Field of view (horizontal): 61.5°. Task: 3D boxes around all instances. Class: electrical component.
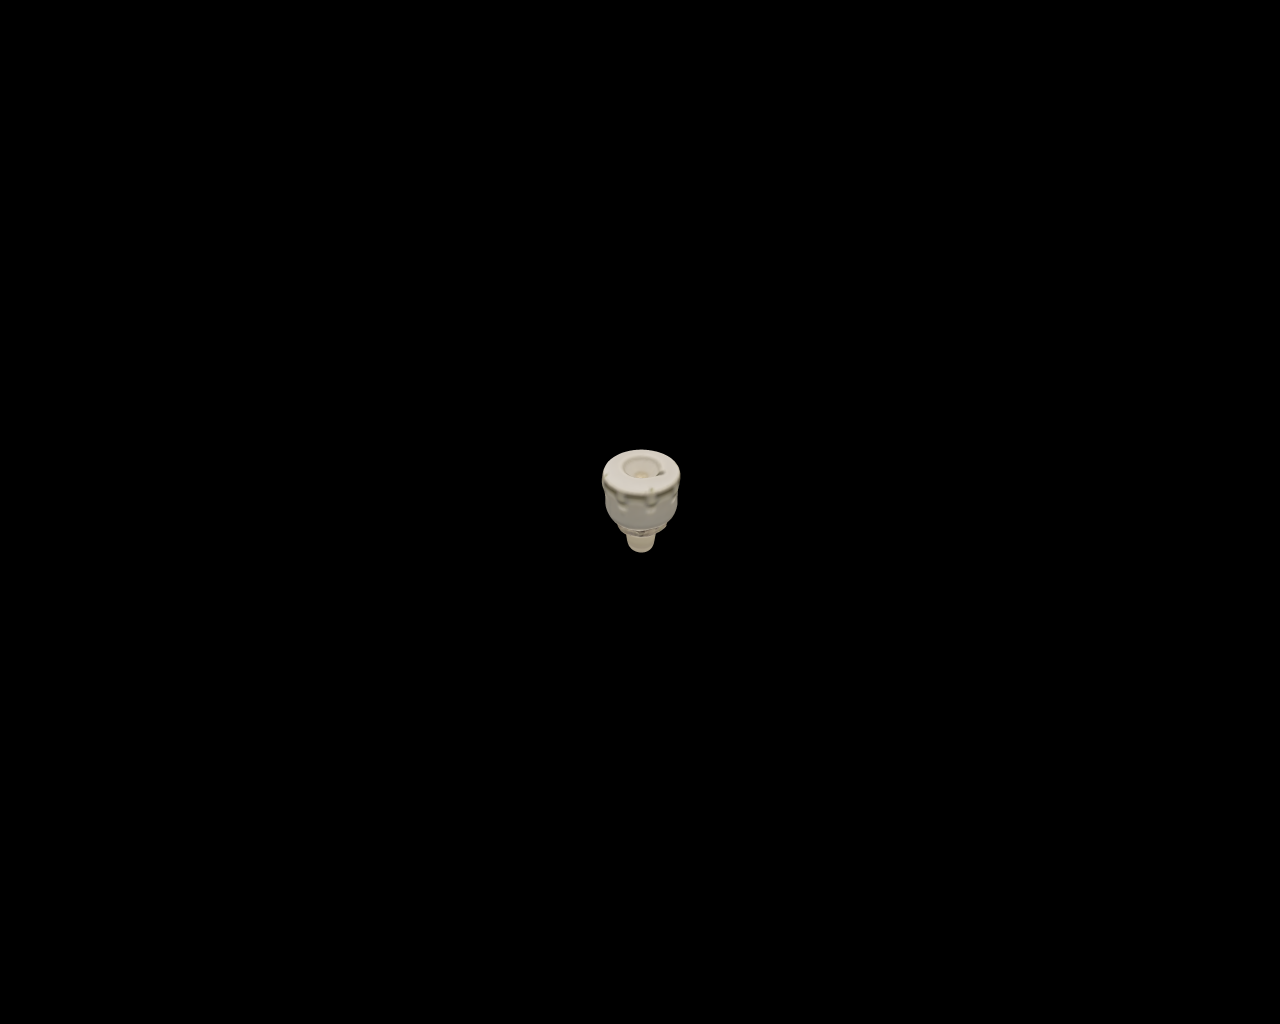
[{"bbox_3d":[0.001,-0.003,0.650,0.048,0.062,0.048,0,36,0],"label":"electrical component"}]
